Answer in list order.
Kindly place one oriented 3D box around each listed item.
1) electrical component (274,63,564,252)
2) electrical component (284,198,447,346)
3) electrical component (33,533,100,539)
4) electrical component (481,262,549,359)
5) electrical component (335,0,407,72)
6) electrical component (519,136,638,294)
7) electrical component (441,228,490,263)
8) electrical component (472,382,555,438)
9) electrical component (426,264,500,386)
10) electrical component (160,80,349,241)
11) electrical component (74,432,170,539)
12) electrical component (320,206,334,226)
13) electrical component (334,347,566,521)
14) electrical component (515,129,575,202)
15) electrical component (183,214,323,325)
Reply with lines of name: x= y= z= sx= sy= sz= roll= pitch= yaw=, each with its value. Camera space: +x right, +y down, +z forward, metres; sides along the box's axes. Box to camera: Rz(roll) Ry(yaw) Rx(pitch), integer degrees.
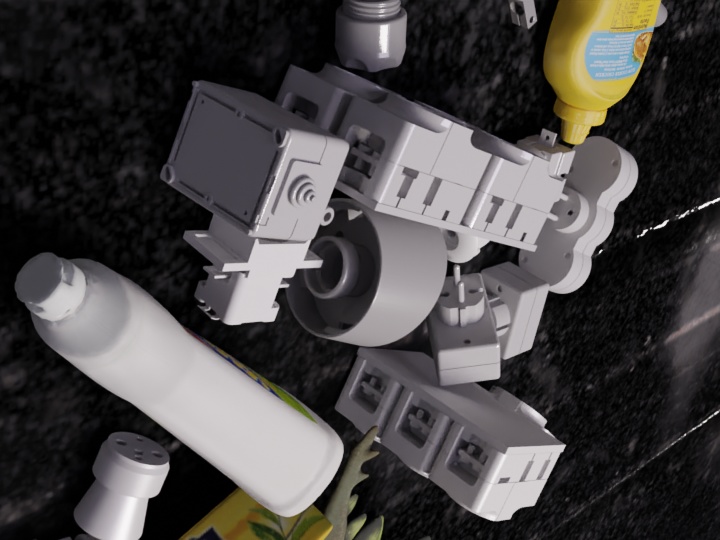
electrical component: x=0.040 y=-0.072 z=0.686 sx=0.186 sy=0.105 sz=0.060 roll=10 pitch=108 yaw=-52
electrical component: x=0.000 y=0.000 z=0.702 sx=0.064 sy=0.099 sz=0.099 roll=7 pitch=110 yaw=-45
electrical component: x=-0.185 y=0.193 z=0.671 sx=0.055 sy=0.048 sz=0.066 roll=-7 pitch=121 yaw=-39
electrical component: x=0.112 y=0.038 z=0.904 sx=0.077 sy=0.047 sz=0.065 roll=-16 pitch=127 yaw=-43
electrical component: x=0.007 y=-0.153 z=0.641 sx=0.043 sy=0.043 sz=0.062 roll=-26 pitch=132 yaw=-36
electrical component: x=0.178 y=-0.049 z=0.913 sx=0.074 sy=0.052 sz=0.138 roll=16 pitch=103 yaw=-53
electrical component: x=0.084 y=-0.037 z=0.819 sx=0.062 sy=0.048 sz=0.048 roll=-32 pitch=138 yaw=-41
electrical component: x=0.130 y=0.143 z=0.967 sx=0.055 sy=0.089 sz=0.050 roll=-54 pitch=144 yaw=-5
electrical component: x=0.076 y=0.031 z=0.818 sx=0.047 sy=0.083 sz=0.075 roll=-7 pitch=131 yaw=-1
electrical component: x=-0.052 y=-0.057 z=0.597 sx=0.061 sy=0.096 sz=0.061 roll=3 pitch=113 yaw=-52
electrical component: x=-0.148 y=0.135 z=0.671 sx=0.045 sy=0.045 sz=0.055 roll=10 pitch=107 yaw=-52
electrical component: x=-0.040 y=-0.044 z=0.650 sx=0.035 sy=0.061 sz=0.035 roll=-29 pitch=135 yaw=-33
electrical component: x=0.065 y=0.123 z=0.823 sx=0.089 sy=0.150 sz=0.061 roll=10 pitch=107 yaw=-52
electrical component: x=0.136 y=-0.077 z=0.849 sx=0.055 sy=0.048 sz=0.066 roll=-18 pitch=130 yaw=-51
electrical component: x=-0.069 y=-0.001 z=0.664 sx=0.081 sy=0.042 sz=0.063 roll=-2 pitch=119 yaw=-47
